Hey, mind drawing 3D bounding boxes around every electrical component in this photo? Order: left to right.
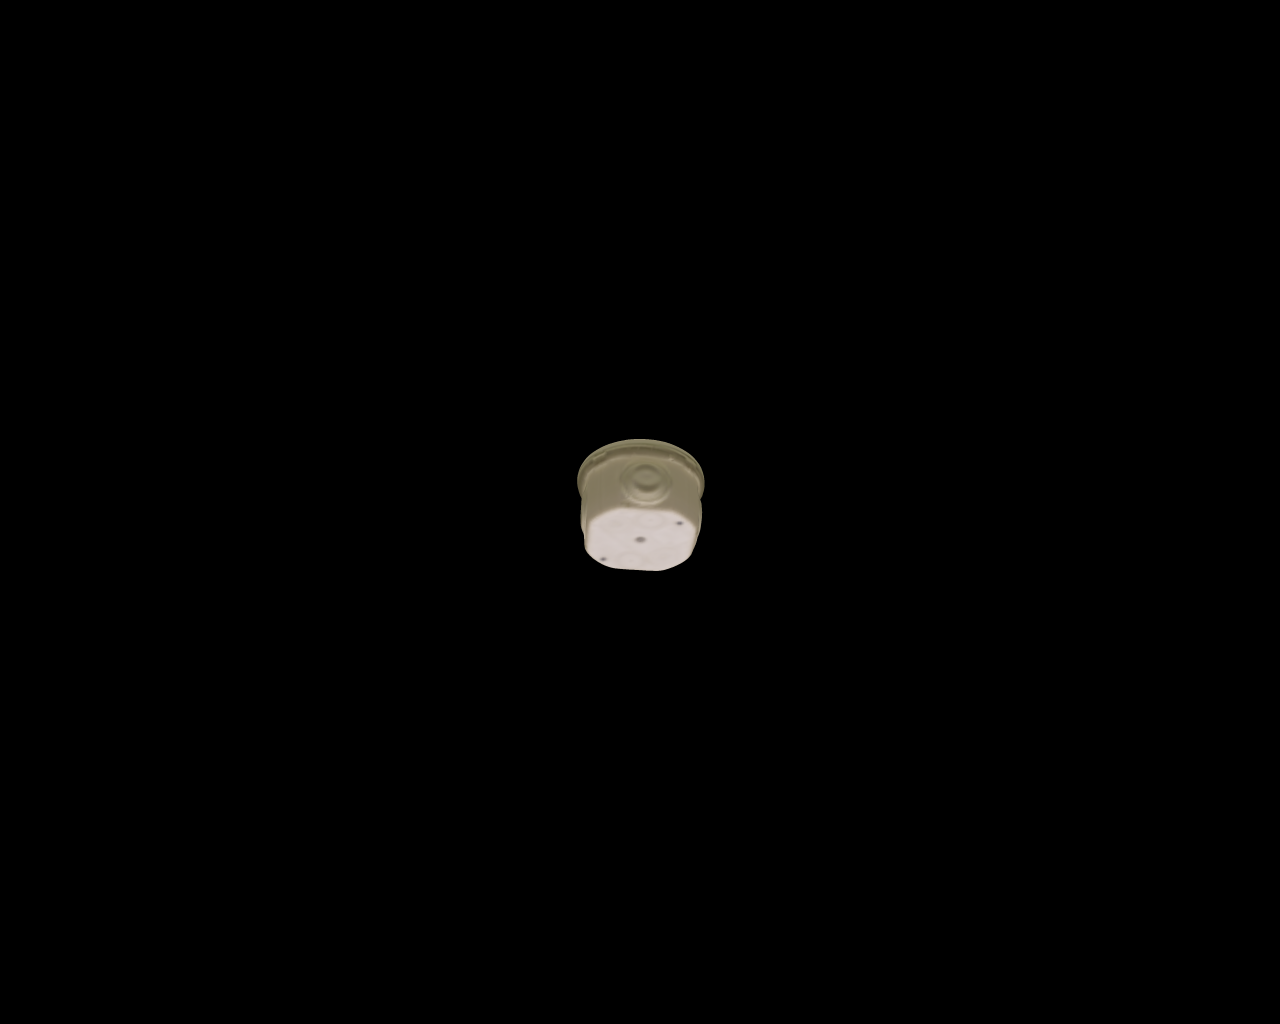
[{"bbox_3d":[0.001,-0.003,0.650,0.080,0.051,0.080,0,-37,0],"label":"electrical component"}]
